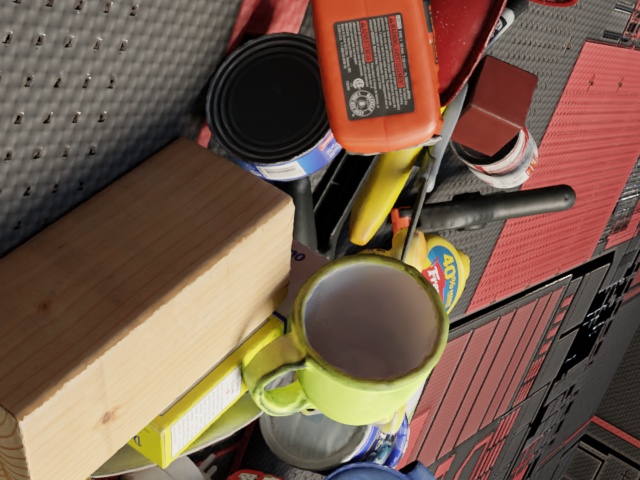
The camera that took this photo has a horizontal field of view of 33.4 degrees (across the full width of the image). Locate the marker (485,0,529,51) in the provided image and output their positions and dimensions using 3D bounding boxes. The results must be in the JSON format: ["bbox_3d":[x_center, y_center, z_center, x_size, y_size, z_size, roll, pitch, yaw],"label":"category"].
[{"bbox_3d":[0.149,-0.183,0.947,0.121,0.020,0.020,-47,152,-29],"label":"marker"}]

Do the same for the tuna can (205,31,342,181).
[{"bbox_3d":[-0.023,-0.079,0.642,0.086,0.086,0.033,-58,157,-7],"label":"tuna can"}]

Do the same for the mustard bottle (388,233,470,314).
[{"bbox_3d":[0.088,0.044,1.011,0.191,0.058,0.096,-23,116,-50],"label":"mustard bottle"}]

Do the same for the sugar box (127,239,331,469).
[{"bbox_3d":[-0.074,0.057,0.684,0.175,0.093,0.048,-38,149,-39],"label":"sugar box"}]

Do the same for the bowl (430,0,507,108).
[{"bbox_3d":[0.087,-0.176,0.741,0.162,0.055,0.162,-162,-89,-82],"label":"bowl"}]

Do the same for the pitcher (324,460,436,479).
[{"bbox_3d":[0.003,0.289,0.956,0.149,0.145,0.243,7,151,-26],"label":"pitcher"}]

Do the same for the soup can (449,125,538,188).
[{"bbox_3d":[0.168,-0.092,1.024,0.068,0.069,0.102,-61,156,1],"label":"soup can"}]

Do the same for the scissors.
[{"bbox_3d":[0.084,-0.049,0.885,0.096,0.016,0.201,121,-8,-65],"label":"scissors"}]

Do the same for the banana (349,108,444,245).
[{"bbox_3d":[0.072,-0.089,0.859,0.198,0.037,0.069,-62,180,21],"label":"banana"}]

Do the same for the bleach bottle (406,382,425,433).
[{"bbox_3d":[0.068,0.176,1.130,0.102,0.068,0.251,-41,152,-42],"label":"bleach bottle"}]

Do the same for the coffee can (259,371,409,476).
[{"bbox_3d":[0.016,0.164,0.964,0.103,0.103,0.140,-58,156,-6],"label":"coffee can"}]

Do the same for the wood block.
[{"bbox_3d":[-0.113,0.041,0.595,0.205,0.090,0.091,-41,150,-38],"label":"wood block"}]

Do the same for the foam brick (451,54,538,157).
[{"bbox_3d":[0.147,-0.116,0.926,0.078,0.051,0.053,130,-18,-72],"label":"foam brick"}]

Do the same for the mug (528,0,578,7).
[{"bbox_3d":[0.188,-0.241,0.847,0.093,0.117,0.081,26,88,-53],"label":"mug"}]

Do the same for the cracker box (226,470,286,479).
[{"bbox_3d":[-0.077,0.295,0.773,0.164,0.072,0.214,-28,131,-71],"label":"cracker box"}]

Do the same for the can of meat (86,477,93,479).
[{"bbox_3d":[-0.165,0.209,0.704,0.083,0.057,0.102,-52,168,-26],"label":"can of meat"}]

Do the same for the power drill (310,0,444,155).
[{"bbox_3d":[0.036,-0.132,0.607,0.187,0.057,0.184,-60,139,-72],"label":"power drill"}]

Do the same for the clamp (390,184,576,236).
[{"bbox_3d":[0.149,-0.028,0.995,0.171,0.120,0.039,-13,89,-33],"label":"clamp"}]

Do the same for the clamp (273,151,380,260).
[{"bbox_3d":[-0.005,0.001,0.825,0.164,0.036,0.210,-41,153,-50],"label":"clamp"}]
